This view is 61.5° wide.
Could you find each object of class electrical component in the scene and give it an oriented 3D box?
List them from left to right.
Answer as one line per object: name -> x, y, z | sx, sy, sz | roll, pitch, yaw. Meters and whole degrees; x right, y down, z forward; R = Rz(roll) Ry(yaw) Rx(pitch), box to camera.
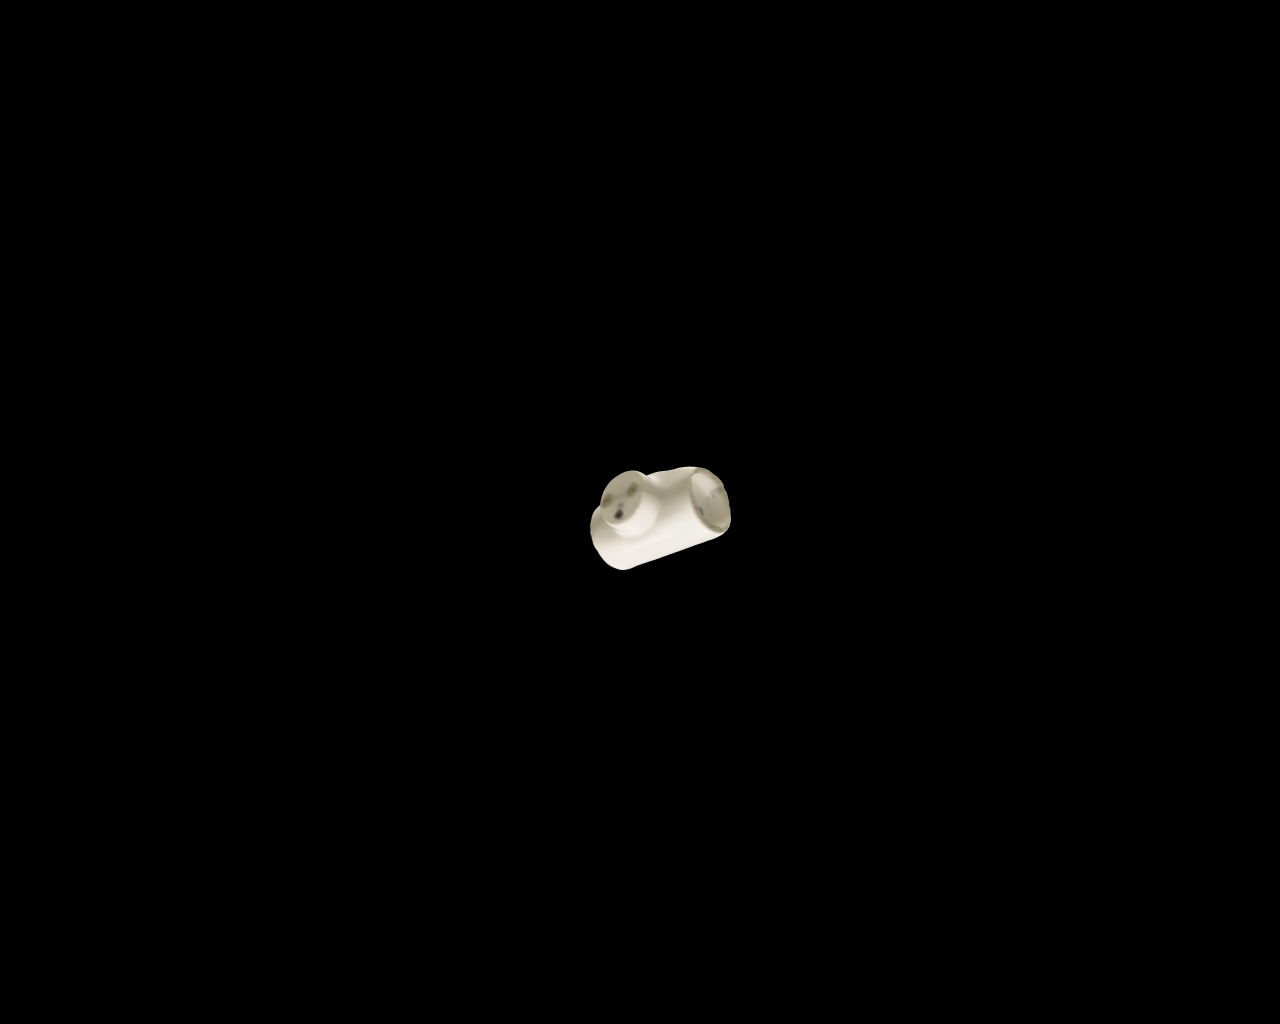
electrical component -> 0.001, -0.003, 0.650 | 0.077, 0.043, 0.079 | -22, -36, 34
